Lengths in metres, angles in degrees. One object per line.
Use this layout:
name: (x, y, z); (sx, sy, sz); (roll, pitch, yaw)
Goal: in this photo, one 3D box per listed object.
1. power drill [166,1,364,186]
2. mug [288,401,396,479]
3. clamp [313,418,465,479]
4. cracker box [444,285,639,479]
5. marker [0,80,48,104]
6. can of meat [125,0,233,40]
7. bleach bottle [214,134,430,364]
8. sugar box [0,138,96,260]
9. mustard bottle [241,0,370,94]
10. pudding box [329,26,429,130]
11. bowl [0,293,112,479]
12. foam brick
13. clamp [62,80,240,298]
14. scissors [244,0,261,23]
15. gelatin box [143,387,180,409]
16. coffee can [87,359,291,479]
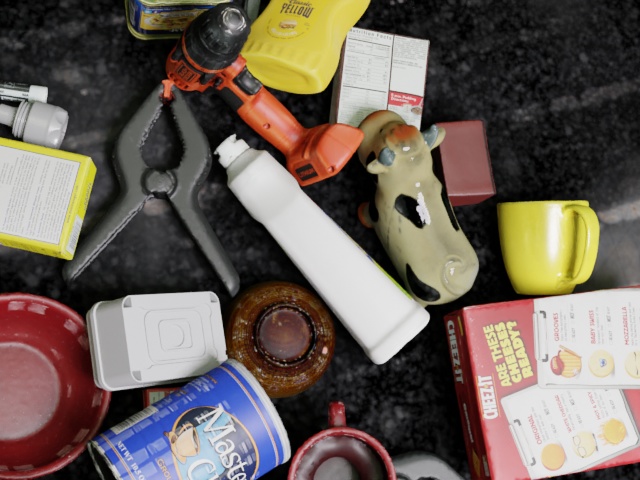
power drill: (-0.051, -0.134, 0.981); (0.187, 0.185, 0.057); (41, 75, -12)
mug: (0.016, 0.202, 0.948); (0.093, 0.081, 0.117); (-5, 79, -3)
clamp: (0.066, 0.226, 1.007); (0.171, 0.039, 0.120); (-1, 85, -9)
cracker box: (0.237, 0.133, 1.006); (0.213, 0.072, 0.164); (-7, 80, -12)
marker: (-0.318, -0.144, 1.001); (0.121, 0.020, 0.020); (8, 79, -10)
can of meat: (-0.134, -0.234, 1.023); (0.102, 0.084, 0.057); (-4, 81, -12)
bleach bottle: (-0.007, 0.001, 0.995); (0.068, 0.102, 0.251); (-42, 87, -1)
sugar box: (-0.301, -0.046, 0.964); (0.176, 0.048, 0.093); (13, 77, 2)
mustard bottle: (-0.002, -0.237, 1.053); (0.096, 0.058, 0.191); (15, 66, 26)
pudding box: (0.059, -0.153, 1.072); (0.090, 0.039, 0.113); (9, 76, -8)
bowl: (-0.268, 0.130, 0.936); (0.161, 0.055, 0.162); (6, 74, -22)
foam brick: (0.138, -0.075, 1.068); (0.051, 0.053, 0.078); (-6, 80, -13)
clamp: (-0.142, -0.045, 1.011); (0.164, 0.036, 0.210); (12, 80, -8)
scissors: (-0.079, -0.279, 1.078); (0.096, 0.016, 0.201); (26, 76, -5)
gelatin box: (-0.117, 0.172, 0.982); (0.089, 0.030, 0.073); (-2, 82, -13)
coffee can: (-0.111, 0.179, 0.905); (0.140, 0.103, 0.103); (-29, 87, -22)
